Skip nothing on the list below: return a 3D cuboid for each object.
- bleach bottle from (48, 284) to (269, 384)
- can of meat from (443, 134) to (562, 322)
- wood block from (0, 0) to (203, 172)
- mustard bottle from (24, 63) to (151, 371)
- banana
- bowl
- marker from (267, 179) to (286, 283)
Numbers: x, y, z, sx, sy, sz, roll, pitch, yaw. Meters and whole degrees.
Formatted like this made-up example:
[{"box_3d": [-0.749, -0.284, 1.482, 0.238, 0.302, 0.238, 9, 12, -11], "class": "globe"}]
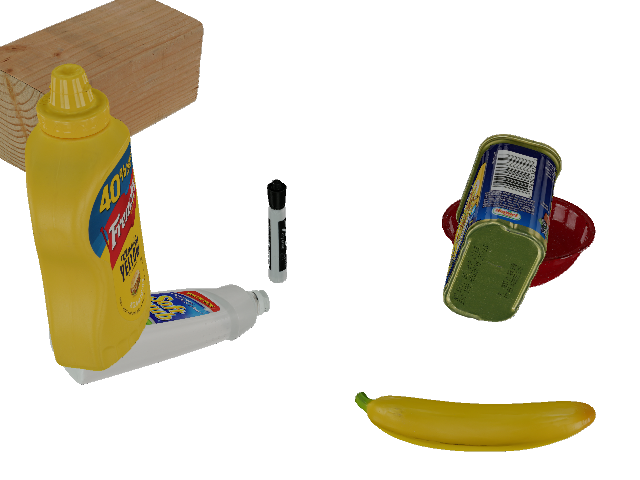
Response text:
[{"box_3d": [-0.177, 0.093, 1.235, 0.250, 0.068, 0.103, -13, 32, -32], "class": "bleach bottle"}, {"box_3d": [0.122, -0.006, 0.722, 0.057, 0.084, 0.102, 16, -41, 3], "class": "can of meat"}, {"box_3d": [-0.208, -0.147, 0.983, 0.090, 0.091, 0.205, 28, 40, 21], "class": "wood block"}, {"box_3d": [-0.143, -0.019, 0.653, 0.058, 0.192, 0.096, 8, 37, 9], "class": "mustard bottle"}, {"box_3d": [0.123, 0.142, 0.858, 0.198, 0.037, 0.069, 4, 26, 7], "class": "banana"}, {"box_3d": [0.210, 0.004, 1.148, 0.162, 0.055, 0.162, -1, 30, 0], "class": "bowl"}, {"box_3d": [-0.043, -0.009, 1.063, 0.020, 0.121, 0.020, 1, 38, -1], "class": "marker"}]
